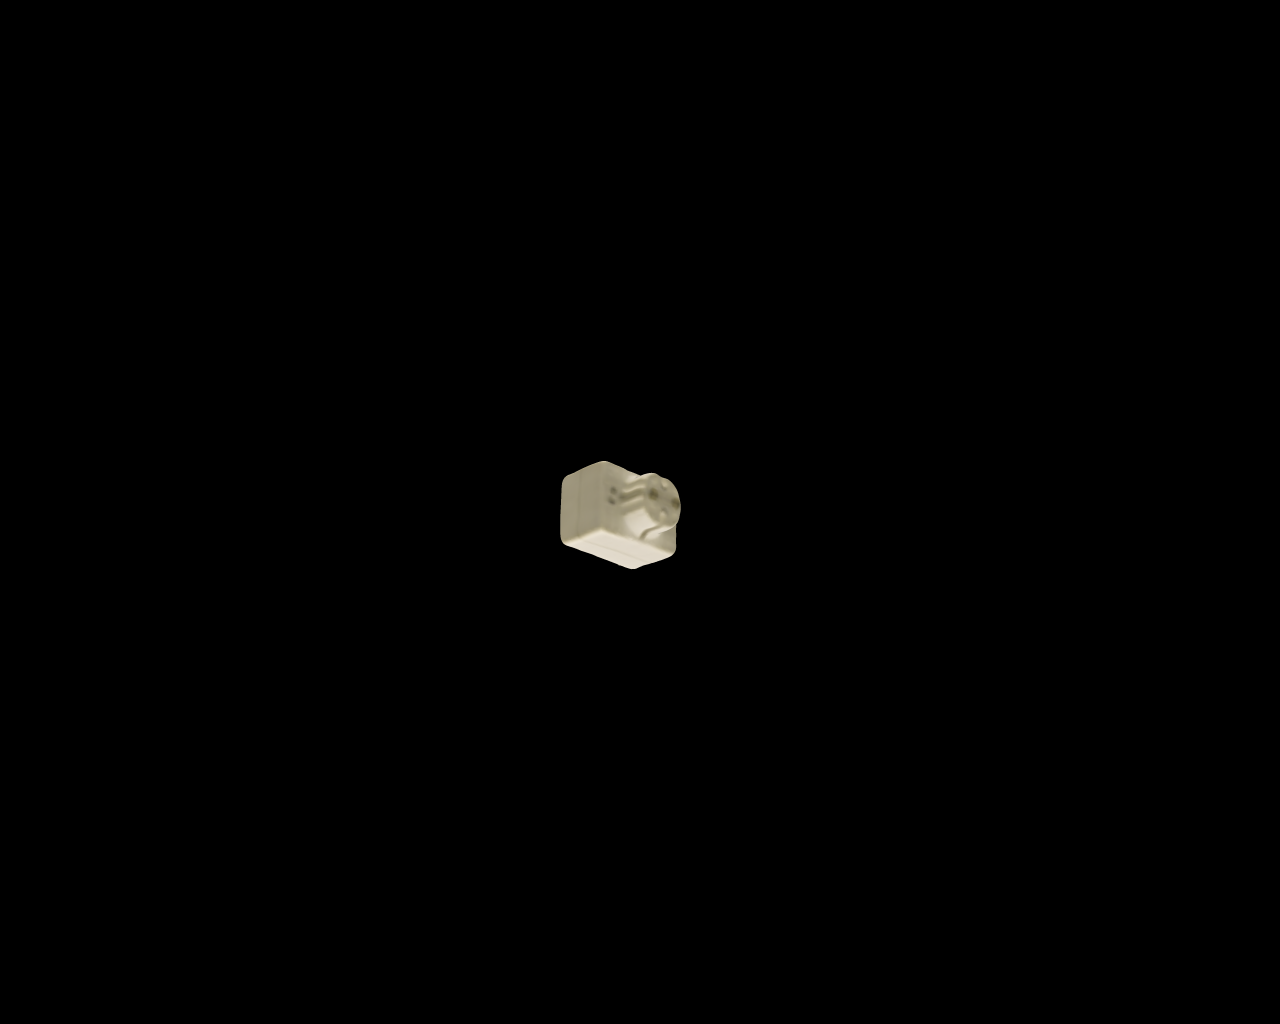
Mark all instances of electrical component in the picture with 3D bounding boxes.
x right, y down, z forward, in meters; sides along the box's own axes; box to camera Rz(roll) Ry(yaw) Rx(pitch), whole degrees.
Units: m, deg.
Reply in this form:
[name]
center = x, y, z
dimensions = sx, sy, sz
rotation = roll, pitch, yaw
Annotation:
[electrical component]
center = 0.001, -0.003, 0.650
dimensions = 0.076, 0.047, 0.066
rotation = -21, -31, 40
